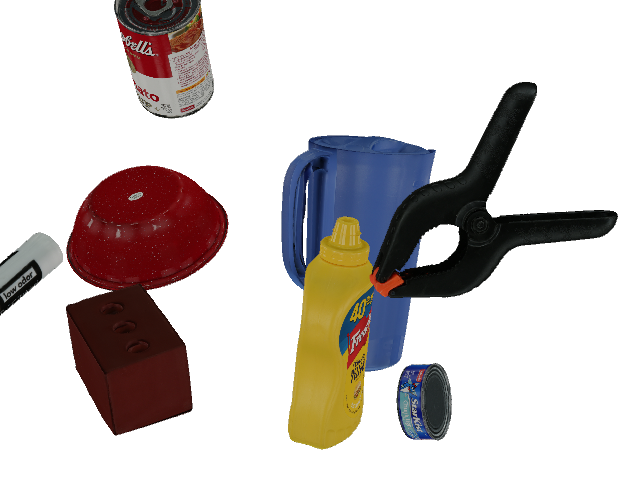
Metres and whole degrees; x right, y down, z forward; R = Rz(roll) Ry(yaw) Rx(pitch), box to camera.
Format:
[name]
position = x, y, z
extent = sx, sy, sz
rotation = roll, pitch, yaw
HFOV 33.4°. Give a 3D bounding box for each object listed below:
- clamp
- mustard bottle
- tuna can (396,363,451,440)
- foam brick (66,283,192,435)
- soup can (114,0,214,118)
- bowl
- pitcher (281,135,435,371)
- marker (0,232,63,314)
[clamp]
position = 0.115, -0.010, 0.724
extent = 0.171, 0.120, 0.039
rotation = -43, 5, 6
[mustard bottle]
position = 0.013, 0.072, 0.902
extent = 0.058, 0.192, 0.096
rotation = 13, 21, 20
[tuna can]
position = 0.117, 0.182, 1.202
extent = 0.034, 0.086, 0.086
rotation = -5, -2, 27
[foam brick]
position = -0.120, 0.073, 0.666
extent = 0.052, 0.051, 0.078
rotation = -17, 36, -25
[soup can]
position = -0.125, -0.157, 0.869
extent = 0.068, 0.068, 0.102
rotation = 0, -34, 2
[bowl]
position = -0.173, -0.024, 1.035
extent = 0.162, 0.055, 0.162
rotation = -5, 41, 4
[pitcher]
position = 0.036, 0.011, 1.133
extent = 0.149, 0.243, 0.145
rotation = 6, 12, 4
[marker]
position = -0.162, 0.038, 0.477
extent = 0.020, 0.020, 0.121
rotation = 0, 35, 39
